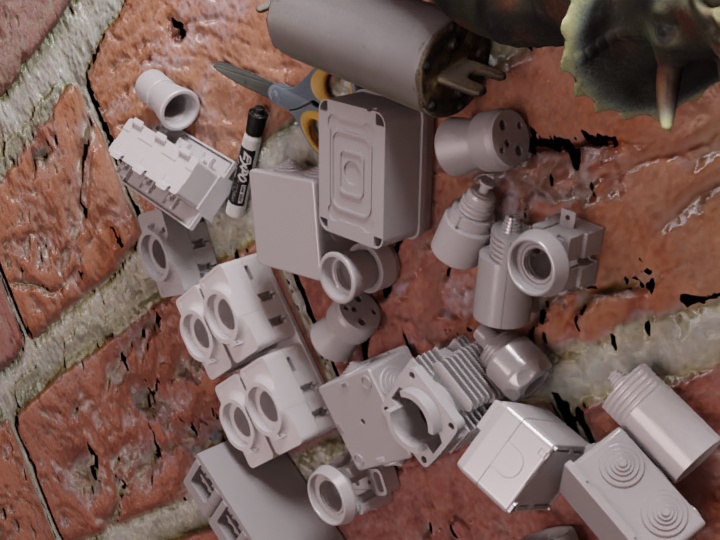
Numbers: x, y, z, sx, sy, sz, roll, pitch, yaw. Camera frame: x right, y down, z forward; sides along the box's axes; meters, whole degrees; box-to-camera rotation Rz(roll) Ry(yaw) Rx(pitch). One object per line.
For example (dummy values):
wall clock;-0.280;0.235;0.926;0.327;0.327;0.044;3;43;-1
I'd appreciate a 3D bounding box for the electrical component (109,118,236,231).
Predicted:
electrical component;-0.189;-0.101;1.062;0.121;0.063;0.078;32;86;37

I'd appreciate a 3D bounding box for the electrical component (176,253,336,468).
electrical component;-0.105;0.090;1.056;0.105;0.060;0.186;-35;78;49

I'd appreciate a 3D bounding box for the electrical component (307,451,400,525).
electrical component;-0.011;0.201;0.997;0.078;0.057;0.058;-14;94;50

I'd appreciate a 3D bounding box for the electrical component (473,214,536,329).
electrical component;0.108;-0.002;0.793;0.043;0.043;0.081;26;123;40

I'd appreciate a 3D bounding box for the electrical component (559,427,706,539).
electrical component;0.186;0.162;0.739;0.099;0.048;0.099;50;171;23

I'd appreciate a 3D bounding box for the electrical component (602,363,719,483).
electrical component;0.200;0.100;0.730;0.081;0.043;0.043;48;135;25

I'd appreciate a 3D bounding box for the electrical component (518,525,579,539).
electrical component;0.149;0.228;0.831;0.055;0.055;0.047;-23;84;50

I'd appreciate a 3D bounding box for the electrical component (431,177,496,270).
electrical component;0.082;-0.036;0.811;0.040;0.040;0.078;45;133;27

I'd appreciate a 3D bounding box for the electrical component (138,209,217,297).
electrical component;-0.190;-0.021;1.111;0.050;0.056;0.089;-9;98;49

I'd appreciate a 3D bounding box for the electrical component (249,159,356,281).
electrical component;-0.049;-0.045;0.948;0.100;0.048;0.099;15;115;45

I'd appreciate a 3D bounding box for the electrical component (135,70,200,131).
electrical component;-0.195;-0.172;1.069;0.065;0.044;0.044;41;132;37

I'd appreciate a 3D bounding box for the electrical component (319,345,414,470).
electrical component;0.019;0.122;0.936;0.100;0.048;0.099;-27;88;52

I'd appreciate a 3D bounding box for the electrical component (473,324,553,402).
electrical component;0.112;0.066;0.816;0.062;0.043;0.043;48;135;27

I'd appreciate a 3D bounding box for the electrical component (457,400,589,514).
electrical component;0.123;0.136;0.798;0.061;0.096;0.061;41;103;31

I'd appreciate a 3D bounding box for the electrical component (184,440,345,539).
electrical component;-0.099;0.245;1.087;0.150;0.089;0.061;52;137;20

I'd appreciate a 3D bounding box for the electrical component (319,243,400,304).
electrical component;0.000;0.000;0.906;0.045;0.055;0.045;21;120;42

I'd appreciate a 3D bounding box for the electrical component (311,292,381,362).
electrical component;-0.012;0.049;0.948;0.045;0.045;0.055;57;138;16

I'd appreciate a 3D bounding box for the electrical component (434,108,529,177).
electrical component;0.088;-0.092;0.779;0.055;0.045;0.045;-2;103;49

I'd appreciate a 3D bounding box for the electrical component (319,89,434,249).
electrical component;0.013;-0.082;0.858;0.078;0.057;0.113;22;120;42

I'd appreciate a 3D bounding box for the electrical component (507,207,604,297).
electrical component;0.136;-0.009;0.750;0.048;0.055;0.066;27;123;40
